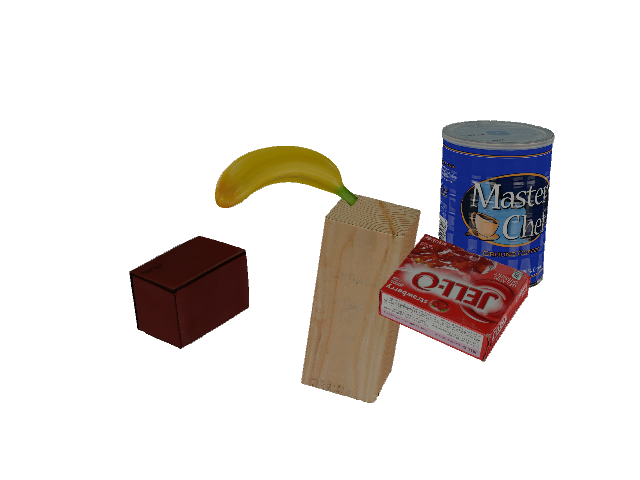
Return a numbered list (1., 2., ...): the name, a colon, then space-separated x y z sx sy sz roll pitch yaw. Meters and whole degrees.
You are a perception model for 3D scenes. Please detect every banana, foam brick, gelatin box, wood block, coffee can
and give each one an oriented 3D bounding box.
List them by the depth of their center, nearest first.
1. gelatin box: 0.098 0.039 0.780 0.089 0.030 0.073 23 47 23
2. foam brick: -0.100 0.038 0.825 0.053 0.051 0.078 18 34 38
3. coffee can: 0.163 -0.035 1.006 0.103 0.140 0.103 0 17 0
4. banana: -0.040 -0.066 1.076 0.197 0.037 0.070 -5 47 -46
5. wood block: 0.045 0.064 1.198 0.090 0.206 0.090 14 24 13
